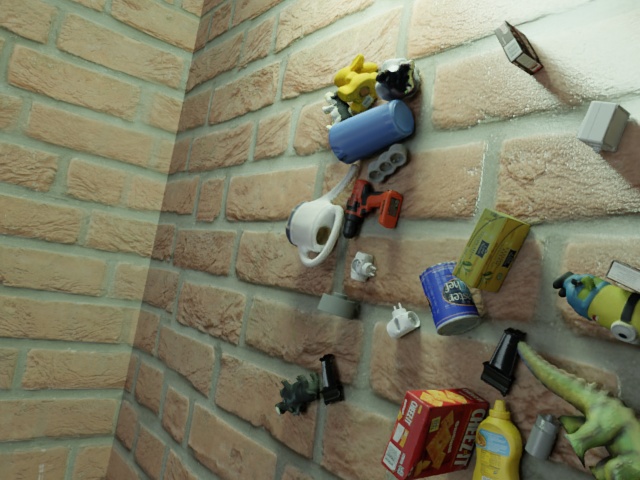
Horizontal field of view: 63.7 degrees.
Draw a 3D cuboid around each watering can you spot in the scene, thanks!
[{"bbox_3d":[0.005,-0.083,1.640,0.225,0.103,0.350,11,77,52],"label":"watering can"}]

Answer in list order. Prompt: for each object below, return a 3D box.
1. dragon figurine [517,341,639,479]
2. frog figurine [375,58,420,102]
[{"bbox_3d":[0.530,0.299,0.862,0.240,0.121,0.419,-35,52,18],"label":"dragon figurine"},{"bbox_3d":[0.223,-0.467,1.504,0.136,0.122,0.161,-42,11,12],"label":"frog figurine"}]
